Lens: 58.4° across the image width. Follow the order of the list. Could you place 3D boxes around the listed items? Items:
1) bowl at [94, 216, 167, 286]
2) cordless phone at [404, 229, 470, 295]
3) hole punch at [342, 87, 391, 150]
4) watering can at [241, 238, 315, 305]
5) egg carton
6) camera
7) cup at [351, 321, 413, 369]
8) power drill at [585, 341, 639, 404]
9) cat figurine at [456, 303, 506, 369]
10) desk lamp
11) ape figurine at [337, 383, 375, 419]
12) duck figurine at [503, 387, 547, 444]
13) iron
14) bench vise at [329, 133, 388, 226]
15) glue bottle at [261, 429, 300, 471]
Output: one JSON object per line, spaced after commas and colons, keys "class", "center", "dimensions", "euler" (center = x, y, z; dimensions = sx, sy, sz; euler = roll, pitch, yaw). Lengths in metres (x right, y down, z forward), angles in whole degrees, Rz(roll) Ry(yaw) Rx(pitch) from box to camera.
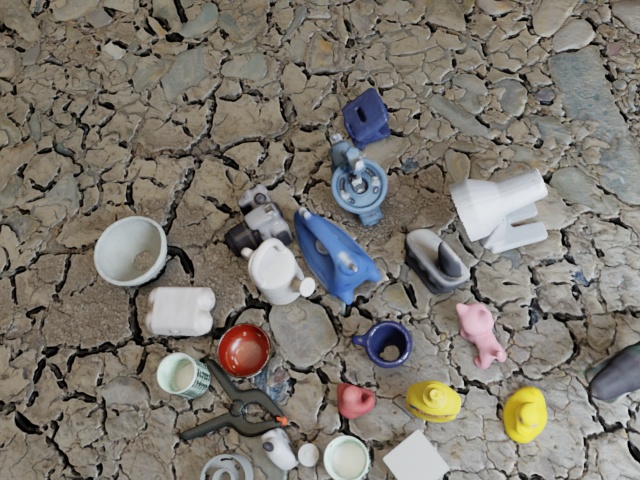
{"class": "bowl", "center": [-0.415, 0.034, 1.292], "dimensions": [0.167, 0.075, 0.167], "euler": [-3, 67, 7]}
{"class": "cordless phone", "center": [0.234, 0.022, 1.142], "dimensions": [0.094, 0.185, 0.147], "euler": [-38, 67, -8]}
{"class": "hole punch", "center": [0.106, -0.284, 1.338], "dimensions": [0.101, 0.091, 0.108], "euler": [-22, 66, -1]}
{"class": "watering can", "center": [-0.088, 0.060, 1.169], "dimensions": [0.172, 0.194, 0.101], "euler": [7, 69, 11]}
{"class": "egg carton", "center": [-0.300, 0.153, 1.229], "dimensions": [0.150, 0.069, 0.107], "euler": [-1, 68, 8]}
{"class": "camera", "center": [-0.151, -0.037, 1.269], "dimensions": [0.137, 0.101, 0.143], "euler": [-32, 67, -5]}
{"class": "cup", "center": [0.122, 0.212, 1.129], "dimensions": [0.117, 0.095, 0.092], "euler": [5, 69, 10]}
{"class": "power drill", "center": [0.544, 0.225, 1.000], "dimensions": [0.229, 0.209, 0.075], "euler": [-30, 66, -5]}
{"class": "cat figurine", "center": [0.312, 0.176, 1.104], "dimensions": [0.067, 0.118, 0.127], "euler": [-26, 66, -3]}
{"class": "desk lamp", "center": [0.358, -0.061, 1.143], "dimensions": [0.203, 0.214, 0.118], "euler": [-16, 66, 2]}
{"class": "ape figurine", "center": [0.063, 0.304, 1.102], "dimensions": [0.076, 0.092, 0.077], "euler": [-43, 68, -10]}
{"class": "duck figurine", "center": [0.382, 0.318, 1.052], "dimensions": [0.077, 0.086, 0.105], "euler": [21, 72, 16]}
{"class": "iron", "center": [0.011, 0.004, 1.206], "dimensions": [0.119, 0.141, 0.257], "euler": [-38, 68, -8]}
{"class": "bench vise", "center": [0.058, -0.149, 1.219], "dimensions": [0.121, 0.220, 0.207], "euler": [-40, 68, -9]}
{"class": "glue bottle", "center": [-0.080, 0.380, 1.047], "dimensions": [0.037, 0.173, 0.078], "euler": [-33, 67, -6]}
